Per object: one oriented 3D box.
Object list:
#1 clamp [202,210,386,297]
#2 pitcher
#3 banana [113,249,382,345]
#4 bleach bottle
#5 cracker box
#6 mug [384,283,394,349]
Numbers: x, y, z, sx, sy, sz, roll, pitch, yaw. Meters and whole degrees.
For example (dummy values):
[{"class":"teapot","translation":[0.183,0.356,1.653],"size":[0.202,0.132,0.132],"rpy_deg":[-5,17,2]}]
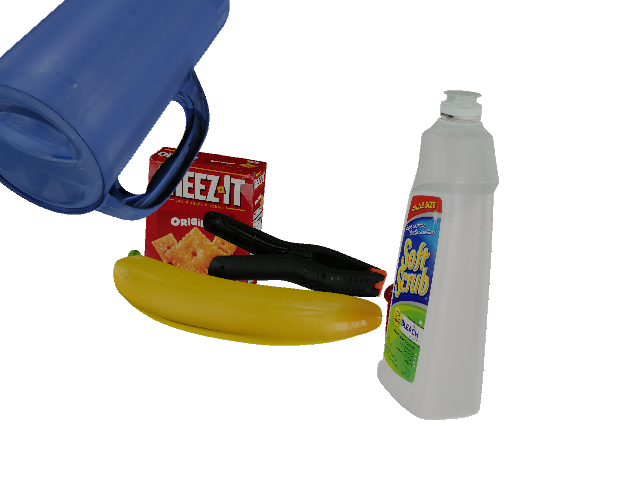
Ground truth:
[{"class":"clamp","translation":[-0.030,0.027,1.143],"size":[0.210,0.036,0.164],"rpy_deg":[16,18,-6]},{"class":"pitcher","translation":[-0.166,-0.139,0.881],"size":[0.145,0.149,0.242],"rpy_deg":[12,50,25]},{"class":"banana","translation":[-0.061,0.035,0.680],"size":[0.198,0.037,0.069],"rpy_deg":[14,33,25]},{"class":"bleach bottle","translation":[0.096,0.008,0.837],"size":[0.068,0.251,0.103],"rpy_deg":[-2,17,-18]},{"class":"cracker box","translation":[-0.174,-0.019,1.586],"size":[0.164,0.214,0.072],"rpy_deg":[9,20,9]},{"class":"mug","translation":[0.130,0.102,1.257],"size":[0.117,0.081,0.093],"rpy_deg":[0,22,-7]}]
